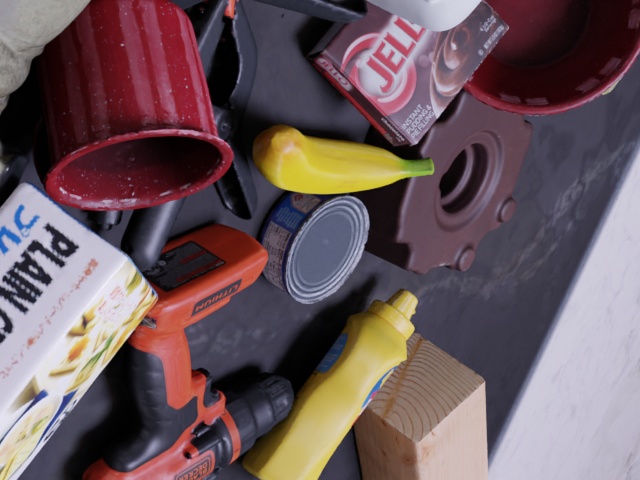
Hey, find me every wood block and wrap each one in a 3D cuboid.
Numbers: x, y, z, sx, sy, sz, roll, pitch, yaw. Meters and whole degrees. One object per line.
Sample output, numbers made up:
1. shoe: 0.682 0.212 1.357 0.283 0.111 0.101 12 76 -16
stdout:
1. wood block: 0.095 0.199 0.999 0.090 0.090 0.206 -36 139 -25

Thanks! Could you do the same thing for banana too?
1. banana: 0.002 -0.054 0.702 0.197 0.070 0.037 -2 75 -58

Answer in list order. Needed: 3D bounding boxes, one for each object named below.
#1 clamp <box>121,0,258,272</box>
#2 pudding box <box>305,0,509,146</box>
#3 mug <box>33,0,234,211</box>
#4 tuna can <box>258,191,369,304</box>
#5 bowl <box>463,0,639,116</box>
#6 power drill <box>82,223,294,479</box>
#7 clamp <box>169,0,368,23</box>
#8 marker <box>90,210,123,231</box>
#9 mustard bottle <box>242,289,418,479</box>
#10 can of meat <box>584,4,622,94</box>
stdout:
1. clamp: -0.065 -0.070 0.646 0.120 0.039 0.171 -26 134 -62
2. pudding box: 0.059 -0.133 0.718 0.090 0.039 0.113 43 75 -19
3. mug: -0.106 -0.065 0.541 0.117 0.081 0.093 -26 159 36
4. tuna can: -0.005 0.001 0.776 0.086 0.034 0.086 -31 136 -35
5. bowl: 0.157 -0.172 0.780 0.055 0.162 0.162 -44 160 -81
6. power drill: -0.080 0.086 0.725 0.184 0.057 0.188 -28 134 -43
7. clamp: -0.054 -0.153 0.520 0.209 0.036 0.165 -10 155 -19
8. marker: -0.113 -0.062 0.607 0.020 0.020 0.121 -11 123 -48
9. mustard bottle: 0.016 0.119 0.854 0.191 0.058 0.096 -53 177 -12
10. can of meat: 0.202 -0.173 0.864 0.057 0.084 0.102 -49 144 -15
